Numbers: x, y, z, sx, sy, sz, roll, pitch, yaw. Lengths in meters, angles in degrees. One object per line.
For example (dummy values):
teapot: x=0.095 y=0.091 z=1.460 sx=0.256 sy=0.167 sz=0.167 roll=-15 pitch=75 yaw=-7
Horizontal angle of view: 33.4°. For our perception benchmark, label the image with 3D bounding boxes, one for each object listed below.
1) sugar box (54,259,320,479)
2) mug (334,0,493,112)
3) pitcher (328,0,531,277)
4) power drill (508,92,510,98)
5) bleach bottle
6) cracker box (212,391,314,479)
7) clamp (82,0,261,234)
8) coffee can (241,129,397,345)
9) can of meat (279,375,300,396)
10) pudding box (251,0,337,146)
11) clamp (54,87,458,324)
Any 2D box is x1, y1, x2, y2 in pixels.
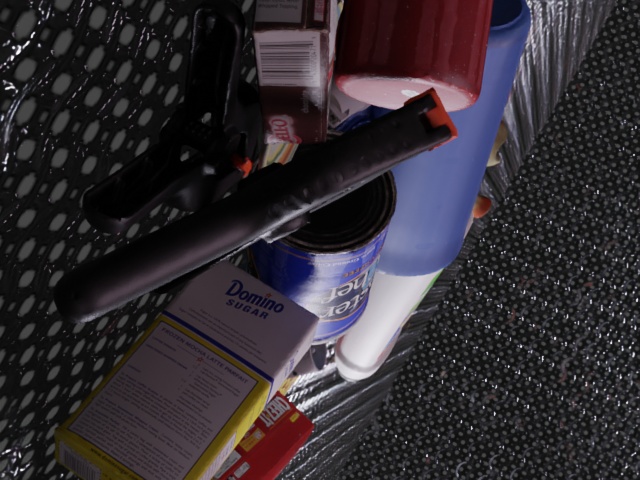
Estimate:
sugar box: x=-0.085 y=0.097 z=0.708 sx=0.176 sy=0.093 sz=0.048 roll=-49 pitch=165 yaw=-38
mug: x=0.045 y=-0.119 z=0.599 sx=0.093 sy=0.117 sz=0.081 roll=12 pitch=83 yaw=-36
pitcher: x=0.074 y=-0.093 z=0.856 sx=0.149 sy=0.145 sz=0.243 roll=-65 pitch=172 yaw=-46
power drill: x=0.167 y=-0.123 z=1.316 sx=0.184 sy=0.057 sz=0.187 roll=-63 pitch=170 yaw=9
bleach bottle: x=0.069 y=0.060 z=1.064 sx=0.102 sy=0.068 sz=0.251 roll=-52 pitch=169 yaw=-40
cracker box: x=-0.114 y=0.233 z=0.893 sx=0.214 sy=0.072 sz=0.164 roll=-52 pitch=171 yaw=24
clamp: x=-0.059 y=-0.062 z=0.553 sx=0.120 sy=0.039 sz=0.171 roll=-54 pitch=176 yaw=10
coffee can: x=-0.005 y=0.001 z=0.777 sx=0.102 sy=0.103 sz=0.140 roll=-53 pitch=167 yaw=-29
can of meat: x=-0.053 y=0.122 z=0.998 sx=0.084 sy=0.057 sz=0.102 roll=-53 pitch=167 yaw=-19
pudding box: x=-0.012 y=-0.112 z=0.543 sx=0.113 sy=0.039 sz=0.090 roll=95 pitch=-2 yaw=-68
clamp: x=-0.028 y=-0.017 z=0.564 sx=0.210 sy=0.036 sz=0.164 roll=-28 pitch=180 yaw=0
